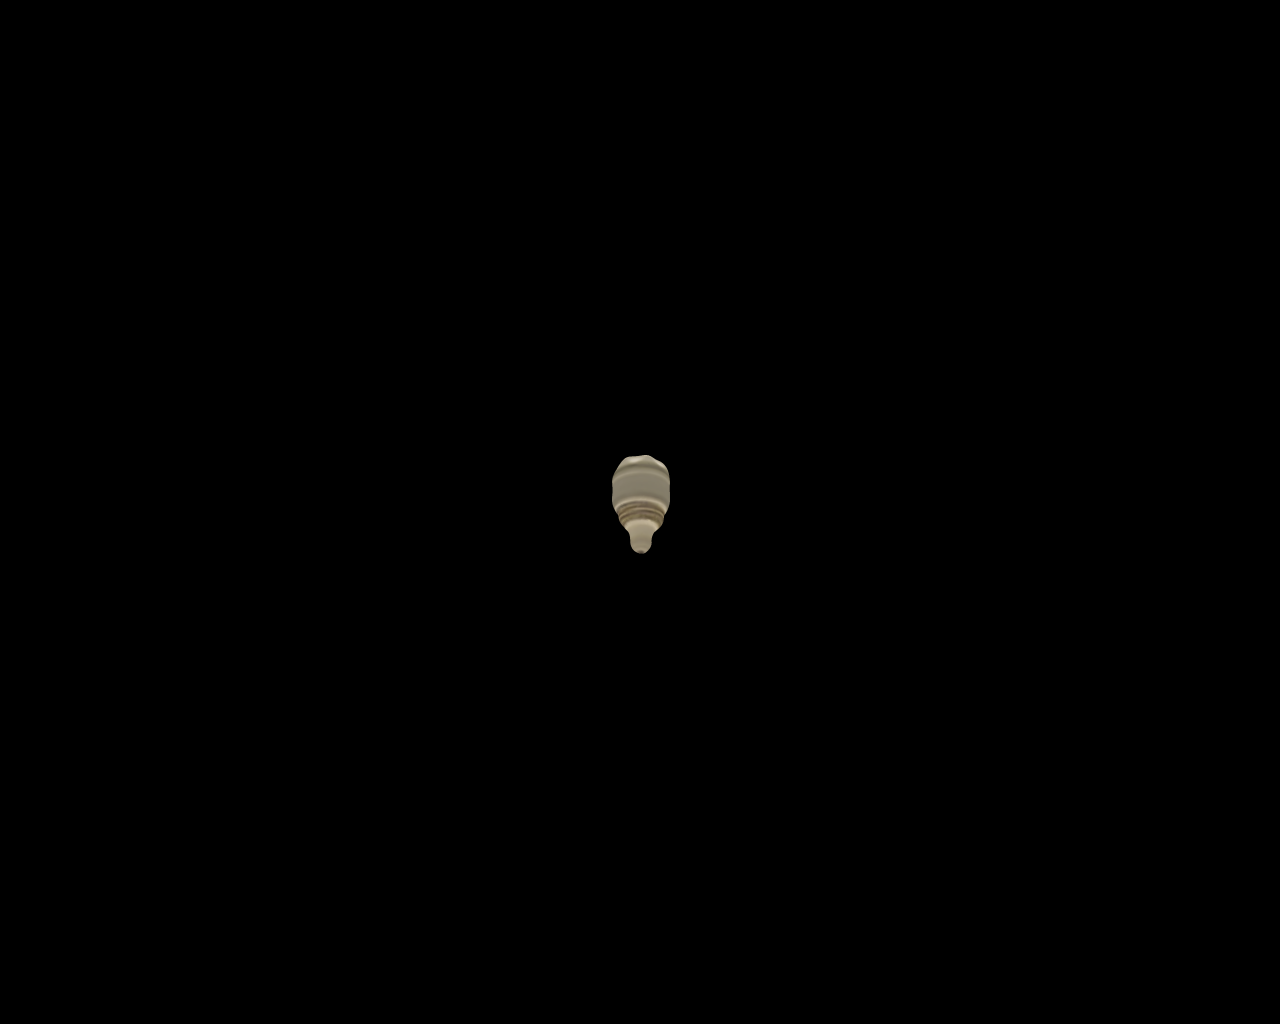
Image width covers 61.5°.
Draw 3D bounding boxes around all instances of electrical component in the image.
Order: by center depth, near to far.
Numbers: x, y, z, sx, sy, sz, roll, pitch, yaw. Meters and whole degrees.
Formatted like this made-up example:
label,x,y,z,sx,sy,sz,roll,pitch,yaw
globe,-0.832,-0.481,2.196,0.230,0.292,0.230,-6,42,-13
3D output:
label,x,y,z,sx,sy,sz,roll,pitch,yaw
electrical component,0.001,-0.003,0.650,0.035,0.061,0.035,0,-28,0
